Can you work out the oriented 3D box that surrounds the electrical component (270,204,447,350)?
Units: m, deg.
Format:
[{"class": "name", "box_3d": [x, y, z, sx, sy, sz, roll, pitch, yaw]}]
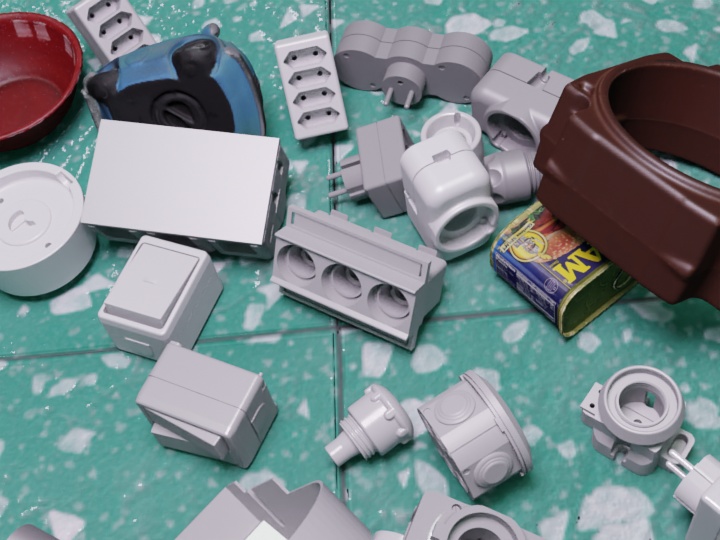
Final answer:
[{"class": "electrical component", "box_3d": [0.000, 0.000, 0.831, 0.121, 0.078, 0.063, 23, 34, 21]}]

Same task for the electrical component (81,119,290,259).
[{"class": "electrical component", "box_3d": [-0.140, -0.065, 0.886, 0.150, 0.061, 0.089, 7, 79, 8]}]

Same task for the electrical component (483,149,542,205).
[{"class": "electrical component", "box_3d": [0.134, -0.078, 0.878, 0.062, 0.043, 0.043, -11, 57, 0]}]

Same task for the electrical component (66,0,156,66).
[{"class": "electrical component", "box_3d": [-0.234, -0.219, 1.012, 0.047, 0.083, 0.076, -40, 22, -17]}]

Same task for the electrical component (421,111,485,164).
[{"class": "electrical component", "box_3d": [0.077, -0.099, 0.897, 0.055, 0.047, 0.055, -4, 57, 6]}]

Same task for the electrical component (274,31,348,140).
[{"class": "electrical component", "box_3d": [-0.043, -0.166, 0.948, 0.047, 0.083, 0.075, -12, 18, 1]}]

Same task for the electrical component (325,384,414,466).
[{"class": "electrical component", "box_3d": [0.004, 0.116, 0.773, 0.062, 0.048, 0.048, -36, 59, -7]}]

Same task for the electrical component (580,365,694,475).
[{"class": "electrical component", "box_3d": [0.193, 0.101, 0.745, 0.078, 0.057, 0.058, 29, 66, 24]}]

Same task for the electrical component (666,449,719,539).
[{"class": "electrical component", "box_3d": [0.229, 0.145, 0.695, 0.047, 0.083, 0.076, -40, 60, -16]}]

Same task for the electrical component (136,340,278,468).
[{"class": "electrical component", "box_3d": [-0.119, 0.100, 0.790, 0.096, 0.061, 0.061, 17, 62, 19]}]

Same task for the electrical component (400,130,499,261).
[{"class": "electrical component", "box_3d": [0.070, -0.054, 0.840, 0.054, 0.095, 0.059, -24, 57, -7]}]

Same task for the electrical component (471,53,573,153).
[{"class": "electrical component", "box_3d": [0.143, -0.132, 0.904, 0.095, 0.053, 0.059, 30, 66, 25]}]

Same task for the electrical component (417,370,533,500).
[{"class": "electrical component", "box_3d": [0.080, 0.114, 0.741, 0.051, 0.080, 0.080, -31, 58, -6]}]

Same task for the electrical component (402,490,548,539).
[{"class": "electrical component", "box_3d": [0.105, 0.221, 0.652, 0.186, 0.060, 0.105, 23, 62, 5]}]

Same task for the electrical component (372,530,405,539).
[{"class": "electrical component", "box_3d": [0.000, 0.212, 0.711, 0.079, 0.043, 0.077, 14, 61, 17]}]

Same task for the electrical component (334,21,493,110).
[{"class": "electrical component", "box_3d": [0.041, -0.170, 0.945, 0.138, 0.052, 0.073, 10, 60, 15]}]

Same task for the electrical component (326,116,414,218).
[{"class": "electrical component", "box_3d": [0.008, -0.080, 0.896, 0.077, 0.047, 0.065, -17, 56, 14]}]

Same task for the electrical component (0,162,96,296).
[{"class": "electrical component", "box_3d": [-0.273, -0.029, 0.897, 0.108, 0.060, 0.108, -4, 57, 6]}]

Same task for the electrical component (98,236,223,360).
[{"class": "electrical component", "box_3d": [-0.154, 0.017, 0.849, 0.062, 0.061, 0.096, 15, 61, 17]}]
